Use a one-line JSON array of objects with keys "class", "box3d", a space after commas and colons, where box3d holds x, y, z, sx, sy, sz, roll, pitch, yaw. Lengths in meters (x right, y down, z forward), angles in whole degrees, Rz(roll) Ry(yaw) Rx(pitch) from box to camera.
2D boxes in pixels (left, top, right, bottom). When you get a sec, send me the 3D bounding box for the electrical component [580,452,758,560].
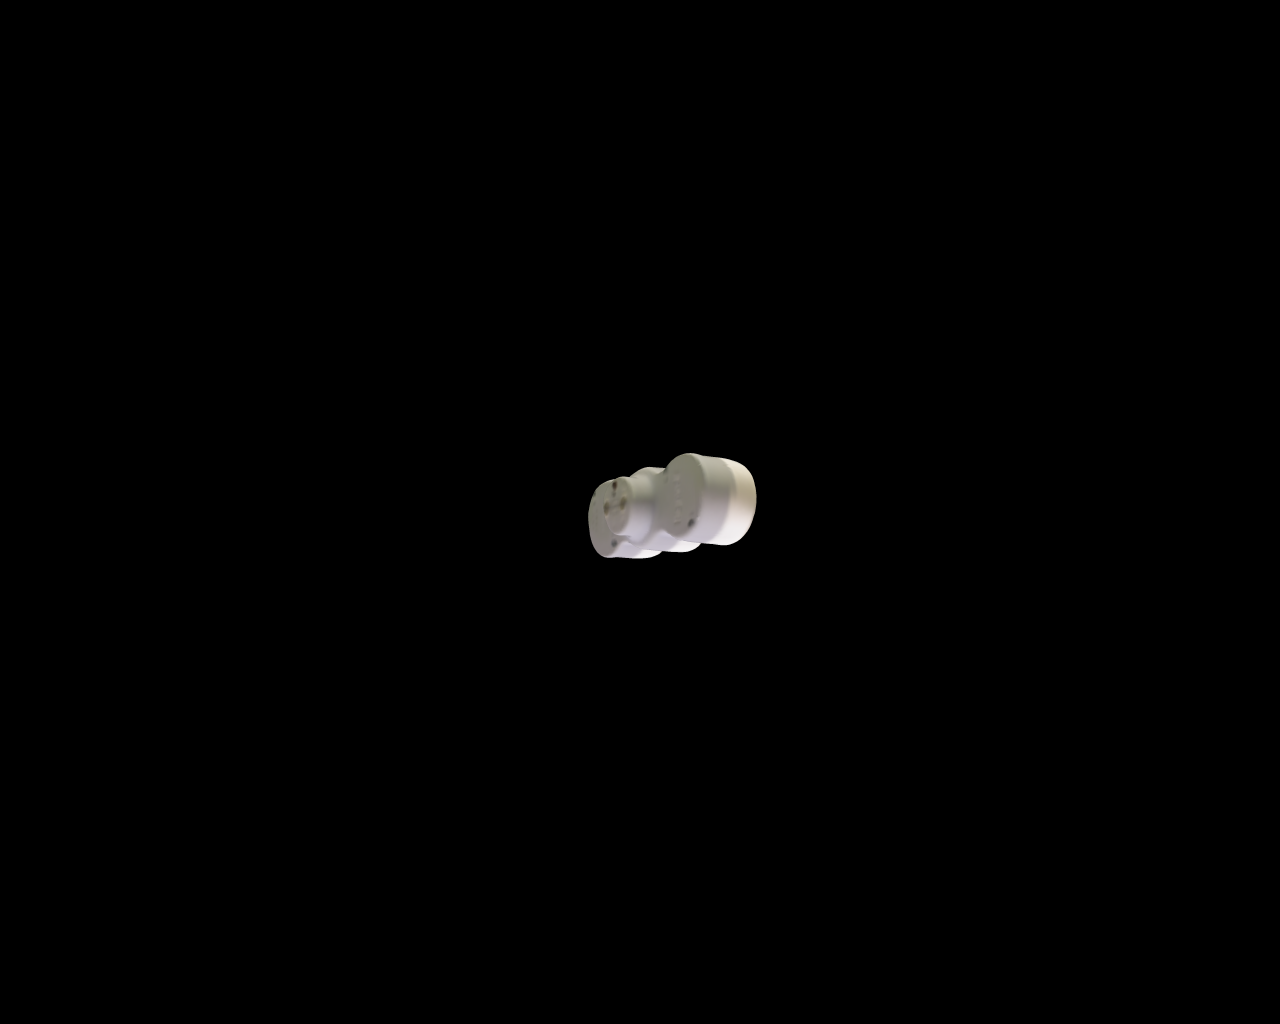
[{"class": "electrical component", "box3d": [0.001, -0.003, 0.650, 0.074, 0.052, 0.138, 6, -11, -31]}]
